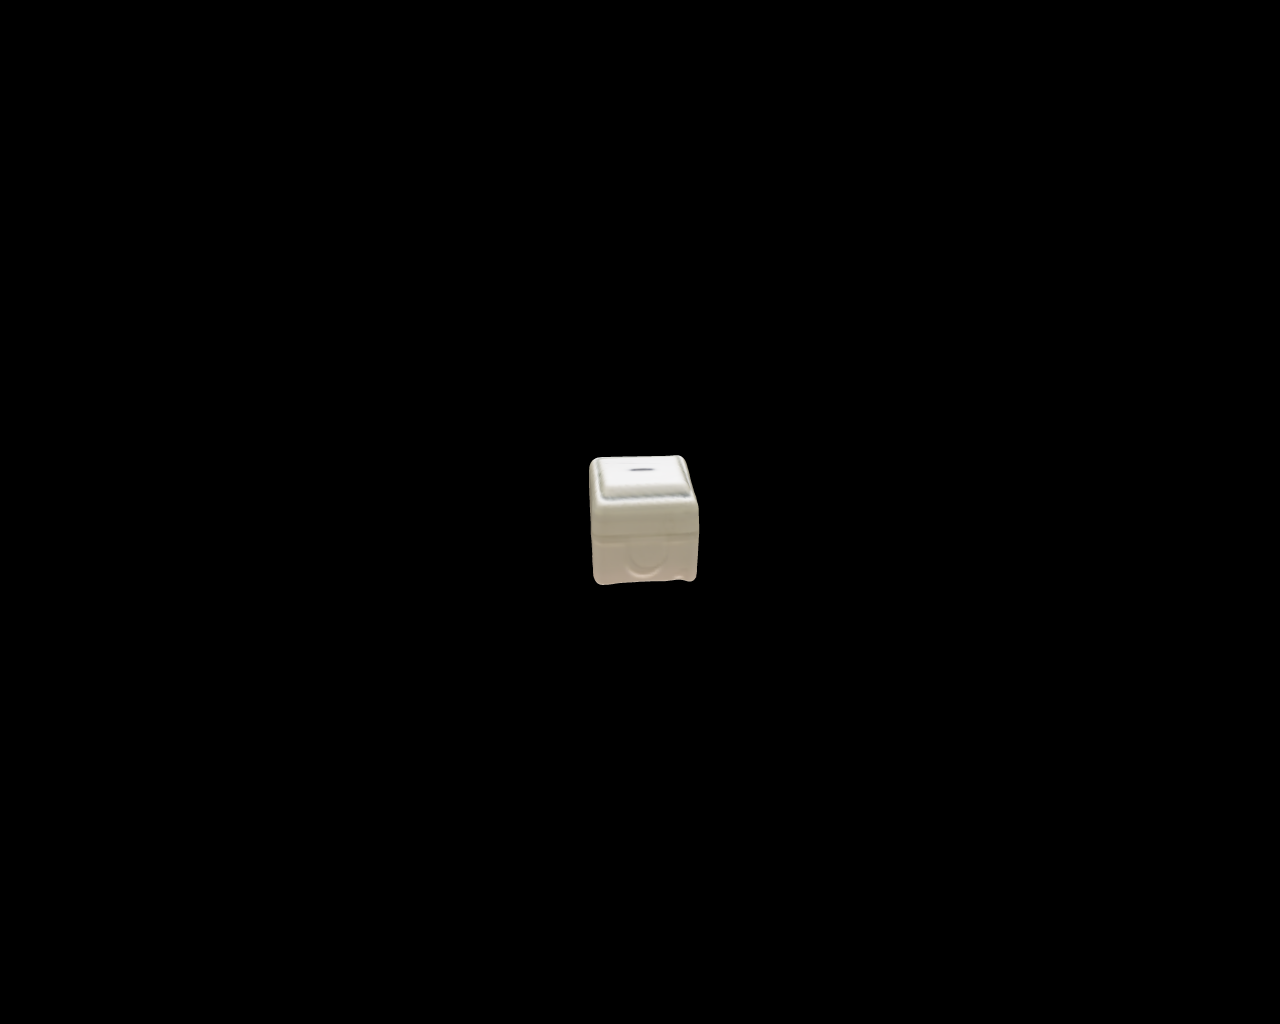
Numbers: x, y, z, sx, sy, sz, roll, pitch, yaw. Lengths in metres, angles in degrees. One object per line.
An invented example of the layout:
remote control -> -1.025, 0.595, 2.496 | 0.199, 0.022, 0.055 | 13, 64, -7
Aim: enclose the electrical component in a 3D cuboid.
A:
electrical component -> 0.001, -0.003, 0.650 | 0.062, 0.061, 0.096 | -1, 24, -3
